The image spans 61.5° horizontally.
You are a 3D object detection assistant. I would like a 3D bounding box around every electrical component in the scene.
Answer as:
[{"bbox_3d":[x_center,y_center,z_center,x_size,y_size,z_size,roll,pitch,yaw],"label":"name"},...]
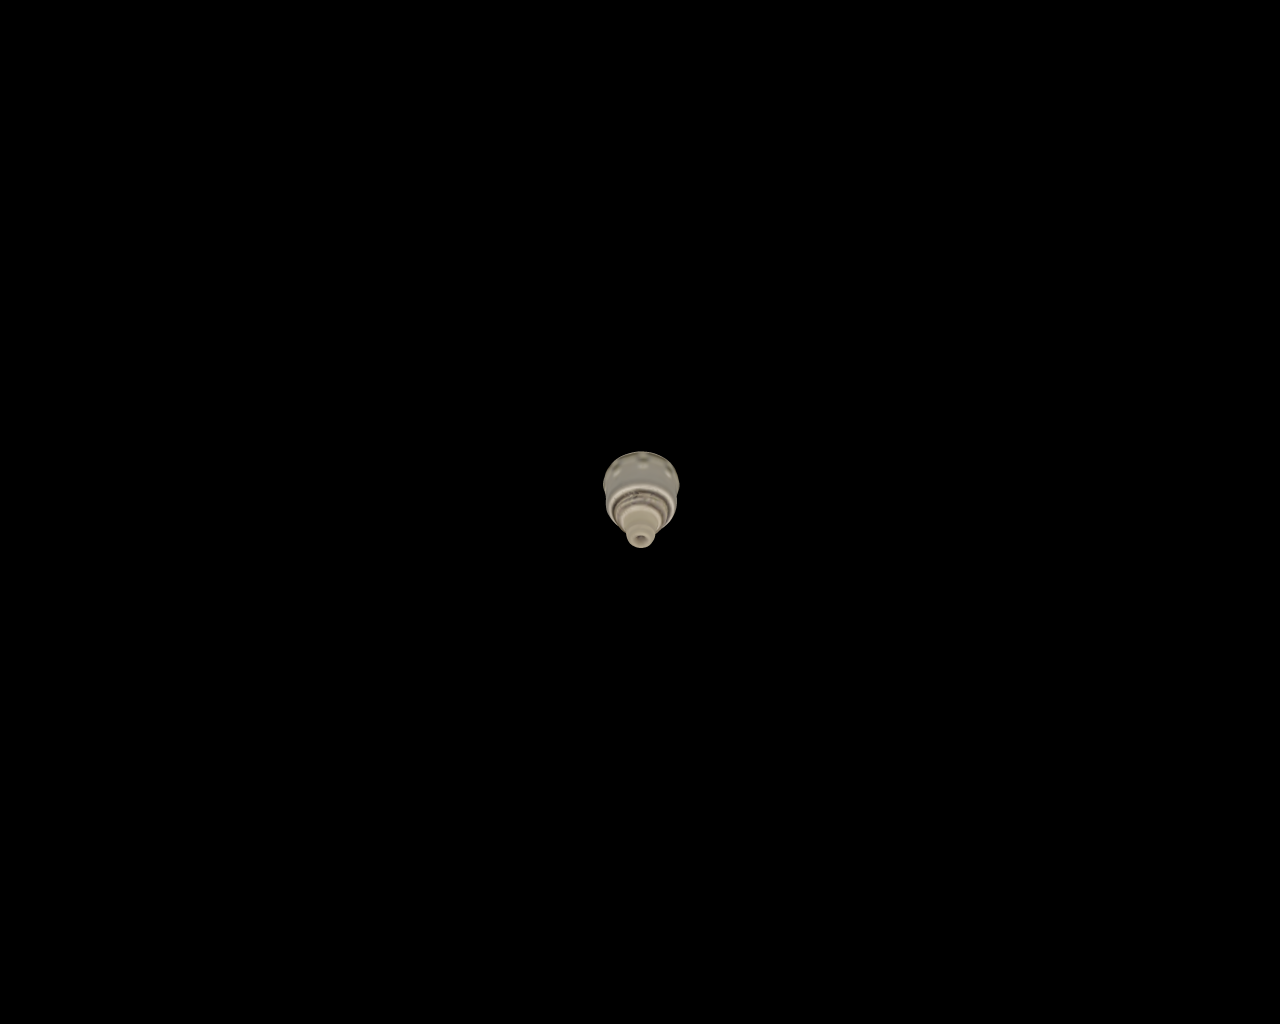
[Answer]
[{"bbox_3d":[0.001,-0.003,0.650,0.048,0.048,0.062,0,41,0],"label":"electrical component"}]
